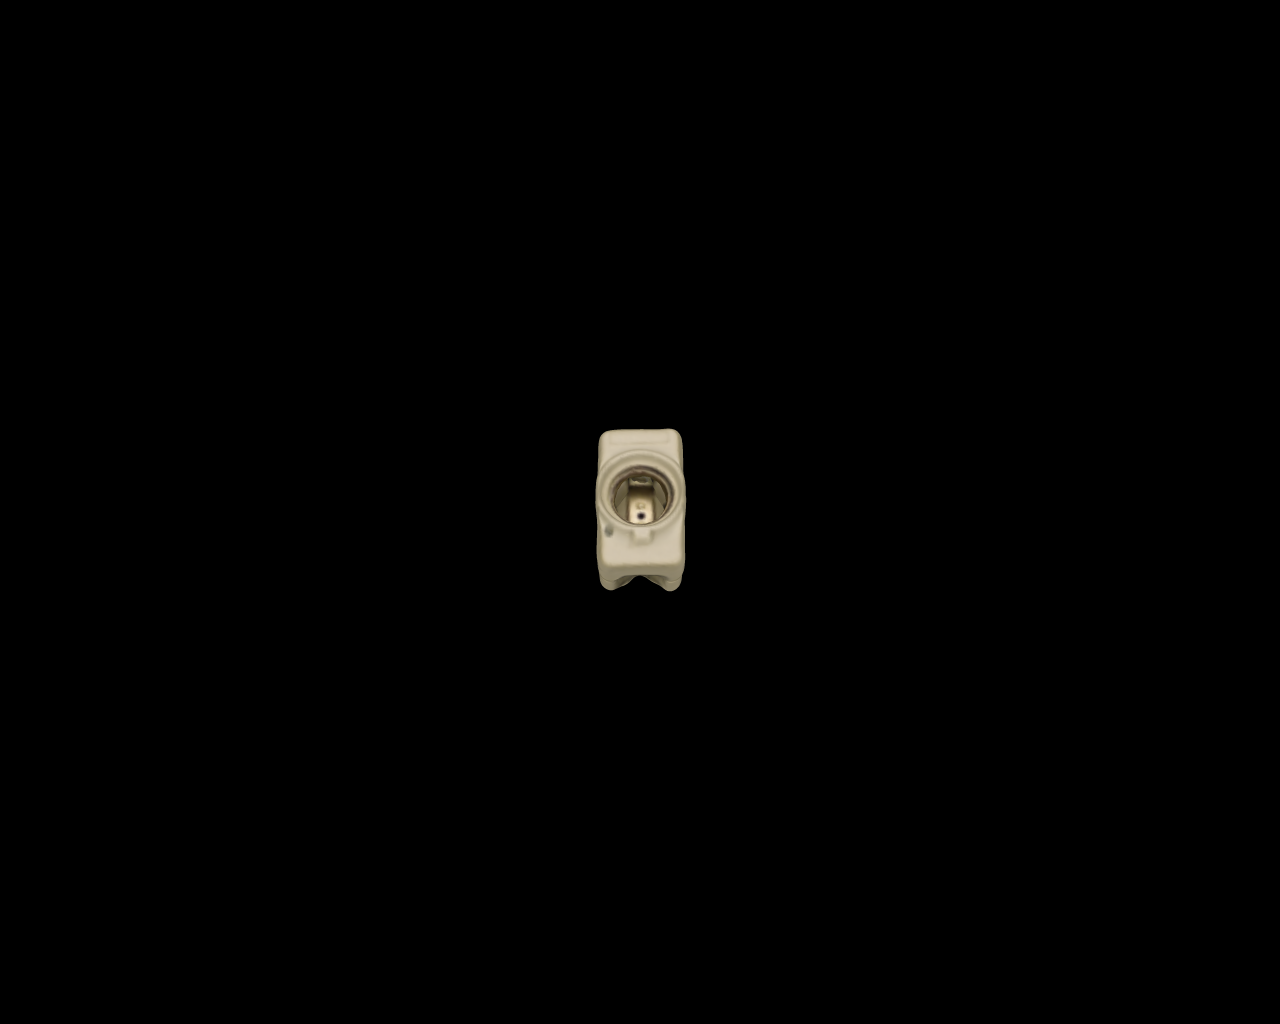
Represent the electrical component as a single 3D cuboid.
[{"bbox_3d":[0.001,-0.003,0.650,0.050,0.089,0.055,0,-24,0],"label":"electrical component"}]
